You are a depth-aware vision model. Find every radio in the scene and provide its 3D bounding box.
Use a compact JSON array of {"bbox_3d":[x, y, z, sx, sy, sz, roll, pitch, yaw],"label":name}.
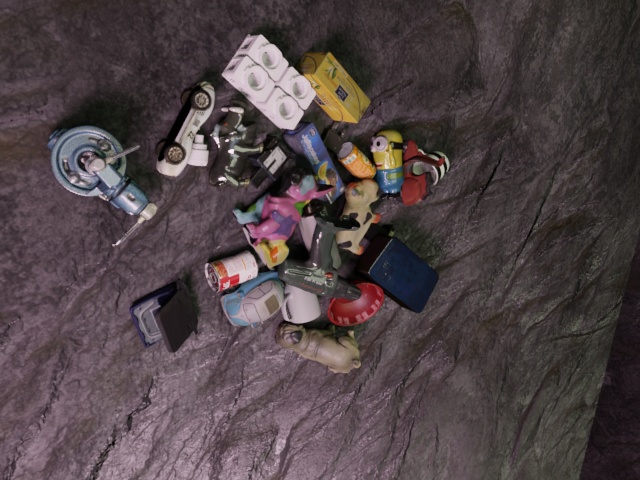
[{"bbox_3d":[0.215,0.090,1.469,0.229,0.073,0.131,38,79,-30],"label":"radio"}]

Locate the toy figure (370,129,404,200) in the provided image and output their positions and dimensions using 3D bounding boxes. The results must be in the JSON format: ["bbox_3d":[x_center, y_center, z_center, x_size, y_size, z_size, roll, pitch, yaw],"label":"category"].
[{"bbox_3d":[0.180,-0.200,1.413,0.089,0.082,0.180,-31,116,-49],"label":"toy figure"}]

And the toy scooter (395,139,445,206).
[{"bbox_3d":[0.270,-0.179,1.450,0.075,0.135,0.183,-32,124,-57],"label":"toy scooter"}]

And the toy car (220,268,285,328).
[{"bbox_3d":[-0.141,0.141,1.256,0.162,0.103,0.109,-32,123,-24],"label":"toy car"}]

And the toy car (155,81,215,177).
[{"bbox_3d":[-0.265,-0.220,1.060,0.056,0.074,0.201,28,87,-37],"label":"toy car"}]

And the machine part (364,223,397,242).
[{"bbox_3d":[0.157,-0.018,1.481,0.138,0.039,0.084,21,99,-42],"label":"machine part"}]

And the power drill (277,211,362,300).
[{"bbox_3d":[0.026,0.040,1.280,0.232,0.086,0.207,12,117,-21],"label":"power drill"}]

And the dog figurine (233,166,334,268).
[{"bbox_3d":[-0.069,-0.061,1.212,0.219,0.109,0.191,-33,128,-11],"label":"dog figurine"}]

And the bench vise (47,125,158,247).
[{"bbox_3d":[-0.368,-0.107,0.922,0.129,0.241,0.223,-40,109,-17],"label":"bench vise"}]

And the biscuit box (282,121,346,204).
[{"bbox_3d":[-0.012,-0.183,1.277,0.059,0.063,0.202,-44,127,-21],"label":"biscuit box"}]

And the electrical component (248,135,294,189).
[{"bbox_3d":[-0.122,-0.168,1.206,0.119,0.048,0.074,-54,128,-11],"label":"electrical component"}]

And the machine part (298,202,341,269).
[{"bbox_3d":[-0.003,-0.004,1.334,0.079,0.079,0.242,-33,121,-26],"label":"machine part"}]

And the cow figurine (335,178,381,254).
[{"bbox_3d":[0.087,-0.069,1.371,0.127,0.086,0.194,18,105,-39],"label":"cow figurine"}]

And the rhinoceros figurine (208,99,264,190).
[{"bbox_3d":[-0.185,-0.200,1.137,0.112,0.073,0.190,12,99,-29],"label":"rhinoceros figurine"}]

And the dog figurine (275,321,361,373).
[{"bbox_3d":[-0.005,0.273,1.365,0.190,0.173,0.121,20,81,-47],"label":"dog figurine"}]

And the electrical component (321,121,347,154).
[{"bbox_3d":[0.030,-0.241,1.318,0.063,0.021,0.094,30,84,-41],"label":"electrical component"}]

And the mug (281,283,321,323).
[{"bbox_3d":[-0.057,0.147,1.340,0.109,0.081,0.107,-22,106,-39],"label":"mug"}]

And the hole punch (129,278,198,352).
[{"bbox_3d":[-0.328,0.163,1.138,0.116,0.092,0.142,-51,133,-54],"label":"hole punch"}]

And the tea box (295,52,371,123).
[{"bbox_3d":[0.026,-0.348,1.233,0.169,0.098,0.068,37,80,-38],"label":"tea box"}]
